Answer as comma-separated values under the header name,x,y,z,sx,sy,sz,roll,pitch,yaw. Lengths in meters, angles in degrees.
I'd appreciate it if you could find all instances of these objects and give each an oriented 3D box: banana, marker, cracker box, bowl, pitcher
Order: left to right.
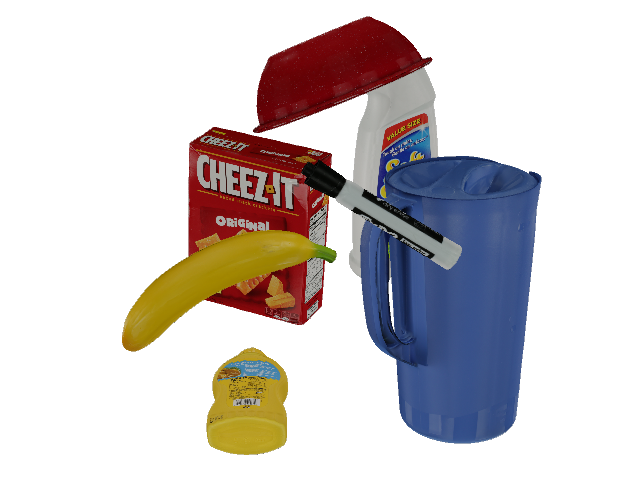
name,x,y,z,sx,sy,sz,roll,pitch,yaw
banana,-0.087,0.036,0.863,0.198,0.069,0.037,-23,38,11
cracker box,-0.078,-0.015,1.311,0.164,0.214,0.072,14,30,20
bowl,0.009,-0.144,0.892,0.162,0.055,0.162,-22,9,3
marker,0.040,-0.018,0.717,0.121,0.020,0.020,31,-6,-9
pitcher,0.115,0.055,0.945,0.149,0.243,0.145,1,19,7

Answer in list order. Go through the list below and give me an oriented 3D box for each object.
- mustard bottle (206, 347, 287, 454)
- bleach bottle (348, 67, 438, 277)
name,x,y,z,sx,sy,sz,roll,pitch,yaw
mustard bottle,-0.089,0.192,1.348,0.096,0.058,0.191,-2,26,0
bleach bottle,0.075,-0.087,1.141,0.102,0.251,0.068,-10,23,-13
